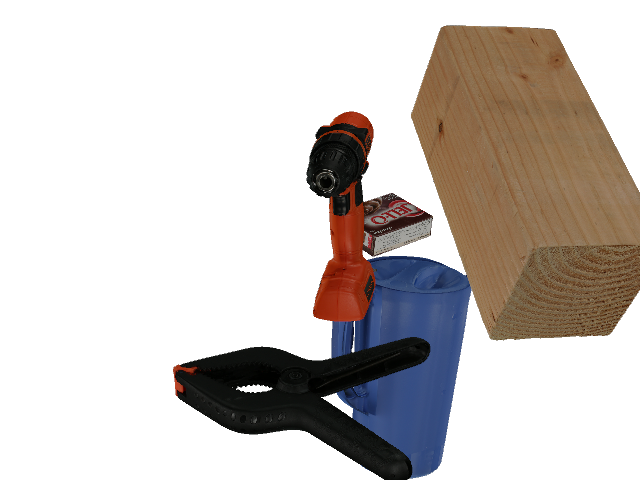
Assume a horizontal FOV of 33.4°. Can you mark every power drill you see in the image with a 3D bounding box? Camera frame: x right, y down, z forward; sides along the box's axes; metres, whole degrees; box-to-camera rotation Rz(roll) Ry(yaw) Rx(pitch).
[{"bbox_3d":[0.021,-0.020,1.040,0.057,0.188,0.184,4,21,10],"label":"power drill"}]

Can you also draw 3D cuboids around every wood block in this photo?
[{"bbox_3d":[0.135,-0.044,0.712,0.090,0.206,0.091,-1,-41,-15],"label":"wood block"}]

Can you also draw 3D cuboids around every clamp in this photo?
[{"bbox_3d":[-0.012,0.118,0.860,0.210,0.036,0.164,8,30,15],"label":"clamp"}]

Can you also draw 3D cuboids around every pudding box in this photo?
[{"bbox_3d":[0.090,-0.024,1.530,0.113,0.039,0.090,-21,36,-31],"label":"pudding box"}]

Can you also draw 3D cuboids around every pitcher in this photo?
[{"bbox_3d":[0.089,0.148,1.231,0.149,0.243,0.145,6,16,6],"label":"pitcher"}]
